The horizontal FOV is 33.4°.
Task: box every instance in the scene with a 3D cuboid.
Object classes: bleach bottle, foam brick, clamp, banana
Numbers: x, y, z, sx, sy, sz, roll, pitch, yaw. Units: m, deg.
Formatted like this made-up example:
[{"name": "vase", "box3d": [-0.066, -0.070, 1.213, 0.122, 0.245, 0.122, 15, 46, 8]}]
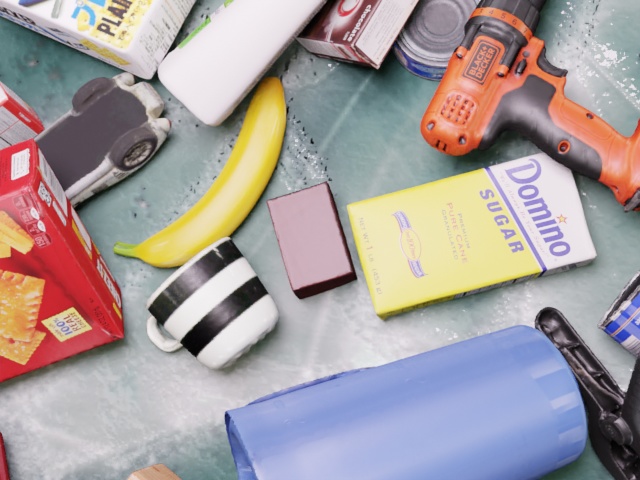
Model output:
[{"name": "bleach bottle", "box3d": [-0.018, -0.200, 0.832, 0.068, 0.102, 0.251, 44, 98, -12]}, {"name": "foam brick", "box3d": [-0.006, 0.001, 0.847, 0.051, 0.053, 0.078, -17, 80, 2]}, {"name": "clamp", "box3d": [0.226, 0.126, 0.770, 0.039, 0.120, 0.171, -33, 103, -18]}, {"name": "banana", "box3d": [-0.082, -0.044, 0.869, 0.069, 0.037, 0.198, 42, 87, 8]}]

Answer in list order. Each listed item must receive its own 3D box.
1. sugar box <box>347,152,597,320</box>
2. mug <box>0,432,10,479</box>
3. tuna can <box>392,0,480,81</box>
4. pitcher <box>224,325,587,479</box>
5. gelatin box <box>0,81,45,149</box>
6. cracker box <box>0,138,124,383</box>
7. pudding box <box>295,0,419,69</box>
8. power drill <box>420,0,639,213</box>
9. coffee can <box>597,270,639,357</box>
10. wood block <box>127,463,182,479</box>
[{"name": "sugar box", "box3d": [0.117, -0.005, 0.839, 0.176, 0.048, 0.093, -16, 79, 4]}, {"name": "mug", "box3d": [-0.291, 0.197, 0.833, 0.117, 0.093, 0.081, -25, 71, 38]}, {"name": "tuna can", "box3d": [0.099, -0.176, 0.874, 0.086, 0.033, 0.086, -1, 80, 5]}, {"name": "pitcher", "box3d": [0.057, 0.143, 0.771, 0.242, 0.145, 0.149, -18, 71, -14]}, {"name": "gelatin box", "box3d": [-0.282, -0.088, 0.876, 0.089, 0.073, 0.030, -36, 72, 0]}, {"name": "cracker box", "box3d": [-0.279, 0.038, 0.811, 0.213, 0.164, 0.072, -20, 39, 1]}, {"name": "pudding box", "box3d": [0.038, -0.197, 0.857, 0.090, 0.039, 0.113, 24, 84, 54]}, {"name": "power drill", "box3d": [0.192, -0.119, 0.812, 0.188, 0.057, 0.184, 26, 78, 10]}, {"name": "coffee can", "box3d": [0.292, 0.070, 0.782, 0.140, 0.103, 0.103, 40, 86, 10]}, {"name": "wood block", "box3d": [-0.076, 0.268, 0.793, 0.206, 0.090, 0.091, 37, 87, 9]}]
